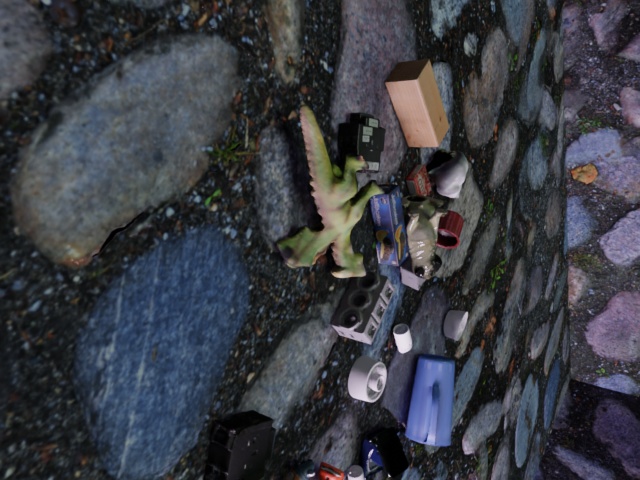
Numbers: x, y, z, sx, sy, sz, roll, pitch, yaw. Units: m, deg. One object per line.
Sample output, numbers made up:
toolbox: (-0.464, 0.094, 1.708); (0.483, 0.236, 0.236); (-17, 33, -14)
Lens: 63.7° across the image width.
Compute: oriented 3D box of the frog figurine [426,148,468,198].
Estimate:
frog figurine: (0.383, -0.177, 1.491); (0.157, 0.122, 0.141); (51, 37, -30)

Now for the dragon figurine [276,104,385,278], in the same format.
dragon figurine: (0.003, -0.052, 1.036); (0.403, 0.123, 0.246); (47, 68, -43)
